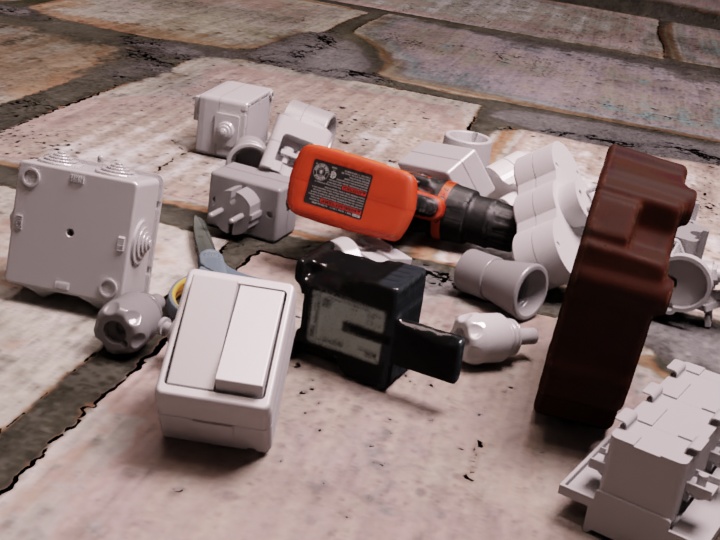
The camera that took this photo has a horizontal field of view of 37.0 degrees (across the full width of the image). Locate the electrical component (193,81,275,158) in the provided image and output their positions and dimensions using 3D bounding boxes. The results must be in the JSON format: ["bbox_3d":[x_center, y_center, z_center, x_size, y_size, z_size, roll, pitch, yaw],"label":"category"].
[{"bbox_3d":[-0.133,-0.153,1.101,0.061,0.061,0.096,12,22,10],"label":"electrical component"}]

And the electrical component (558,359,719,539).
[{"bbox_3d":[0.172,0.099,0.590,0.079,0.063,0.121,20,25,29],"label":"electrical component"}]

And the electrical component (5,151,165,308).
[{"bbox_3d":[-0.187,-0.027,0.727,0.100,0.099,0.048,11,9,7],"label":"electrical component"}]

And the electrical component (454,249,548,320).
[{"bbox_3d":[0.105,0.008,0.822,0.065,0.044,0.044,21,25,40],"label":"electrical component"}]

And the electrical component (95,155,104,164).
[{"bbox_3d":[-0.195,-0.046,0.795,0.047,0.076,0.065,7,22,-5],"label":"electrical component"}]

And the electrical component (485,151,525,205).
[{"bbox_3d":[0.151,-0.057,0.986,0.074,0.052,0.138,-28,35,-15],"label":"electrical component"}]

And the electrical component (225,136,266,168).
[{"bbox_3d":[-0.105,-0.106,1.025,0.044,0.044,0.065,5,17,-7],"label":"electrical component"}]

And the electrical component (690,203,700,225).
[{"bbox_3d":[0.272,-0.040,0.968,0.042,0.063,0.081,5,22,-4],"label":"electrical component"}]

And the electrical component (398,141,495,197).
[{"bbox_3d":[0.066,-0.076,0.998,0.076,0.047,0.083,-41,29,-17],"label":"electrical component"}]

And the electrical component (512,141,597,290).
[{"bbox_3d":[0.169,-0.050,0.874,0.074,0.052,0.138,-23,42,32],"label":"electrical component"}]

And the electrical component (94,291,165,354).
[{"bbox_3d":[-0.142,0.030,0.686,0.035,0.035,0.061,13,20,11],"label":"electrical component"}]

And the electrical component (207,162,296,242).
[{"bbox_3d":[-0.097,-0.052,0.885,0.066,0.047,0.077,16,23,18],"label":"electrical component"}]

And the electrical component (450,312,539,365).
[{"bbox_3d":[0.094,0.046,0.732,0.061,0.035,0.035,0,23,-27],"label":"electrical component"}]

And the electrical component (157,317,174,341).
[{"bbox_3d":[-0.089,0.046,0.657,0.078,0.040,0.040,18,24,22],"label":"electrical component"}]

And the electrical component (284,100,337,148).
[{"bbox_3d":[-0.054,-0.145,1.122,0.047,0.055,0.055,17,23,10],"label":"electrical component"}]

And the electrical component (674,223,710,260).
[{"bbox_3d":[0.239,-0.016,0.908,0.089,0.055,0.050,20,25,26],"label":"electrical component"}]

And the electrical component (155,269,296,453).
[{"bbox_3d":[-0.071,0.042,0.591,0.062,0.061,0.096,9,56,1],"label":"electrical component"}]

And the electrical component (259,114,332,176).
[{"bbox_3d":[-0.058,-0.101,0.950,0.050,0.055,0.089,20,-9,-5],"label":"electrical component"}]

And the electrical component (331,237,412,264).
[{"bbox_3d":[0.000,0.000,0.797,0.055,0.048,0.066,1,22,-38],"label":"electrical component"}]

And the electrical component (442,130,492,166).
[{"bbox_3d":[0.109,-0.116,1.119,0.055,0.047,0.055,7,22,-3],"label":"electrical component"}]
